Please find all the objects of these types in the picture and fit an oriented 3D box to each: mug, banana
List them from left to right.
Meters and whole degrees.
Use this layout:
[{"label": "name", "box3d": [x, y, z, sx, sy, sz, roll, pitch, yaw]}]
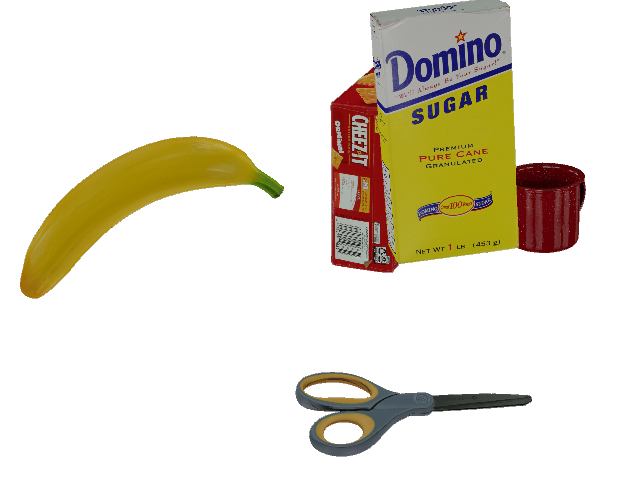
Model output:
[{"label": "banana", "box3d": [-0.128, -0.024, 0.729, 0.198, 0.069, 0.037, -22, 9, 6]}, {"label": "mug", "box3d": [0.266, -0.041, 1.239, 0.117, 0.081, 0.093, -22, 28, -36]}]

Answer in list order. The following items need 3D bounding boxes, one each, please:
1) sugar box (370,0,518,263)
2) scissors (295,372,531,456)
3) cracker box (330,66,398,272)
[{"label": "sugar box", "box3d": [0.089, -0.076, 0.756, 0.093, 0.176, 0.048, -8, 22, -4]}, {"label": "scissors", "box3d": [0.076, 0.150, 0.895, 0.202, 0.016, 0.096, 8, 39, 6]}, {"label": "cracker box", "box3d": [0.078, -0.087, 1.043, 0.072, 0.164, 0.213, 10, 28, 21]}]
